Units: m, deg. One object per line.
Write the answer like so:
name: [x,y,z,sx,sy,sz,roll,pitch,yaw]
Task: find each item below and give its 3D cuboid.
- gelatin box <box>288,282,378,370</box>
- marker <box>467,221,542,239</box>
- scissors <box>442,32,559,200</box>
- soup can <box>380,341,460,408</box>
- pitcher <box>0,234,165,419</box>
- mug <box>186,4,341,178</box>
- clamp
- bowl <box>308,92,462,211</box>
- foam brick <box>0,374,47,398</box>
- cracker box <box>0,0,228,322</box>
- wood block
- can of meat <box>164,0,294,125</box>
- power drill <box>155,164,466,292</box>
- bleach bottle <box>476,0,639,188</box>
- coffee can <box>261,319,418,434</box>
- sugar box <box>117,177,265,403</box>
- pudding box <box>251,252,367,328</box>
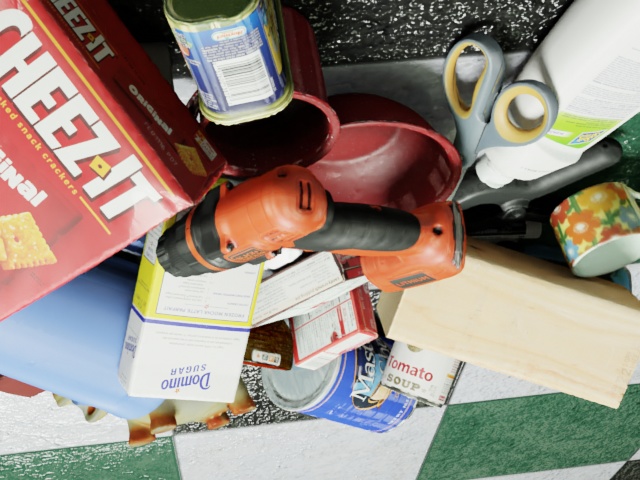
gelatin box: [0.011,0.073,1.015,0.089,0.073,0.030,-32,144,34]
marker: [0.140,-0.009,0.959,0.121,0.020,0.020,-2,150,-12]
scissors: [0.123,-0.061,0.785,0.096,0.016,0.202,27,143,27]
soup can: [0.106,0.106,1.050,0.068,0.102,0.068,21,176,1]
pitcher: [-0.223,0.047,0.863,0.145,0.149,0.242,3,162,45]
mug: [-0.047,-0.094,0.695,0.117,0.081,0.093,-29,145,32]
clamp: [0.166,-0.042,0.890,0.171,0.039,0.120,-7,146,-17]
bowl: [0.022,-0.061,0.798,0.162,0.055,0.162,-7,151,-4]
foam brick: [-0.268,0.097,0.976,0.053,0.078,0.051,-26,145,28]
cracker box: [-0.192,-0.049,0.654,0.214,0.072,0.164,-28,108,27]
wood block: [0.163,0.060,0.911,0.206,0.091,0.090,18,102,-6]
can of meat: [-0.054,-0.132,0.608,0.057,0.102,0.084,-11,149,4]
power drill: [-0.005,0.001,0.763,0.187,0.057,0.185,6,166,-34]
bleach bottle: [0.183,-0.112,0.748,0.102,0.068,0.251,8,149,-26]
coffee can: [0.024,0.138,1.101,0.103,0.103,0.140,-29,145,32]
sugar box: [-0.097,0.038,0.844,0.093,0.048,0.176,9,104,-27]
pudding box: [-0.005,0.036,0.949,0.114,0.039,0.089,-30,169,29]
